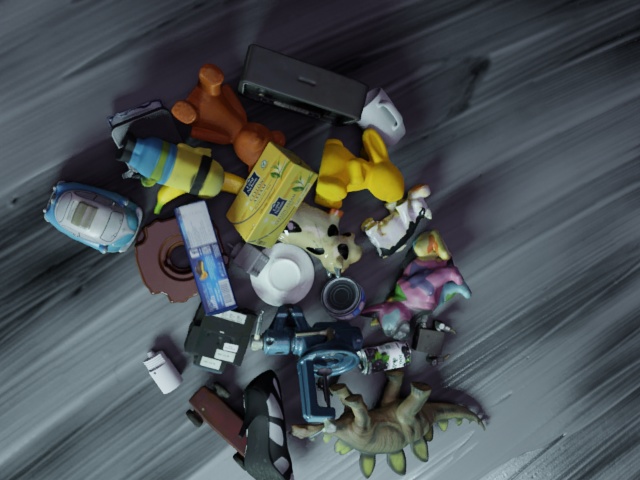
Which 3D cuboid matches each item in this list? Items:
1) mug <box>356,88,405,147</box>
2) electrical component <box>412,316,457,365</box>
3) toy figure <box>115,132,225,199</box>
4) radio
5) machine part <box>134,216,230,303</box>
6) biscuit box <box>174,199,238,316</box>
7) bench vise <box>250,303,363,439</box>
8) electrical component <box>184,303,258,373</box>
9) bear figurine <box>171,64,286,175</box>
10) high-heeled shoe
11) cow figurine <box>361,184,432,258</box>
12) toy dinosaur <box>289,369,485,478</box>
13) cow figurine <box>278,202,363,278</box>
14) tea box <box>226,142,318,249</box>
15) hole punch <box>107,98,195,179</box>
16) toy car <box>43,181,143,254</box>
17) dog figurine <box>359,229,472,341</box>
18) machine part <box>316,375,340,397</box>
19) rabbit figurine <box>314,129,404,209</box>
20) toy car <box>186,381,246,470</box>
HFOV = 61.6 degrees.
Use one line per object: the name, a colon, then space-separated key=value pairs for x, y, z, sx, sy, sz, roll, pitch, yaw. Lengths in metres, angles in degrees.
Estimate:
mug: x=0.128 y=-0.240 z=1.070 sx=0.107 sy=0.110 sz=0.081 roll=46 pitch=69 yaw=-24
electrical component: x=0.244 y=0.215 z=1.156 sx=0.078 sy=0.045 sz=0.102 roll=18 pitch=88 yaw=-17
toy figure: x=-0.254 y=-0.124 z=0.928 sx=0.180 sy=0.089 sz=0.082 roll=19 pitch=126 yaw=-33
radio: x=-0.037 y=-0.281 z=1.005 sx=0.229 sy=0.131 sz=0.073 roll=16 pitch=90 yaw=-16
machine part: x=-0.258 y=0.031 z=1.005 sx=0.179 sy=0.056 sz=0.179 roll=-1 pitch=93 yaw=-14
biscuit box: x=-0.203 y=0.031 z=0.957 sx=0.059 sy=0.063 sz=0.202 roll=-17 pitch=96 yaw=-13
bench vise: x=-0.018 y=0.234 z=0.998 sx=0.223 sy=0.128 sz=0.241 roll=9 pitch=51 yaw=-23
electrical component: x=-0.196 y=0.185 z=1.030 sx=0.115 sy=0.058 sz=0.134 roll=21 pitch=88 yaw=-13
bear figurine: x=-0.158 y=-0.206 z=0.982 sx=0.196 sy=0.132 sz=0.120 roll=38 pitch=84 yaw=-8
high-heeled shoe: x=-0.087 y=0.375 z=1.042 sx=0.145 sy=0.086 sz=0.248 roll=-61 pitch=138 yaw=-46
cow figurine: x=0.174 y=-0.039 z=1.109 sx=0.167 sy=0.068 sz=0.098 roll=-38 pitch=108 yaw=-6
toy dinosaur: x=0.162 y=0.377 z=1.116 sx=0.471 sy=0.105 sz=0.198 roll=-2 pitch=104 yaw=-20
cow figurine: x=-0.002 y=-0.003 z=1.057 sx=0.195 sy=0.085 sz=0.127 roll=21 pitch=82 yaw=-18
tea box: x=-0.091 y=-0.081 z=0.989 sx=0.068 sy=0.098 sz=0.169 roll=17 pitch=110 yaw=-46
hole punch: x=-0.312 y=-0.186 z=0.971 sx=0.142 sy=0.092 sz=0.115 roll=-27 pitch=130 yaw=-15
toy car: x=-0.398 y=-0.044 z=0.939 sx=0.161 sy=0.103 sz=0.109 roll=25 pitch=86 yaw=-17
dog figurine: x=0.182 y=0.098 z=1.101 sx=0.219 sy=0.108 sz=0.192 roll=-27 pitch=58 yaw=9
machine part: x=0.031 y=0.251 z=1.107 sx=0.084 sy=0.039 sz=0.138 roll=20 pitch=86 yaw=-23
rabbit figurine: x=0.083 y=-0.128 z=1.056 sx=0.173 sy=0.121 sz=0.162 roll=13 pitch=67 yaw=4
toy car: x=-0.175 y=0.360 z=1.049 sx=0.089 sy=0.053 sz=0.202 roll=-46 pitch=107 yaw=-13
